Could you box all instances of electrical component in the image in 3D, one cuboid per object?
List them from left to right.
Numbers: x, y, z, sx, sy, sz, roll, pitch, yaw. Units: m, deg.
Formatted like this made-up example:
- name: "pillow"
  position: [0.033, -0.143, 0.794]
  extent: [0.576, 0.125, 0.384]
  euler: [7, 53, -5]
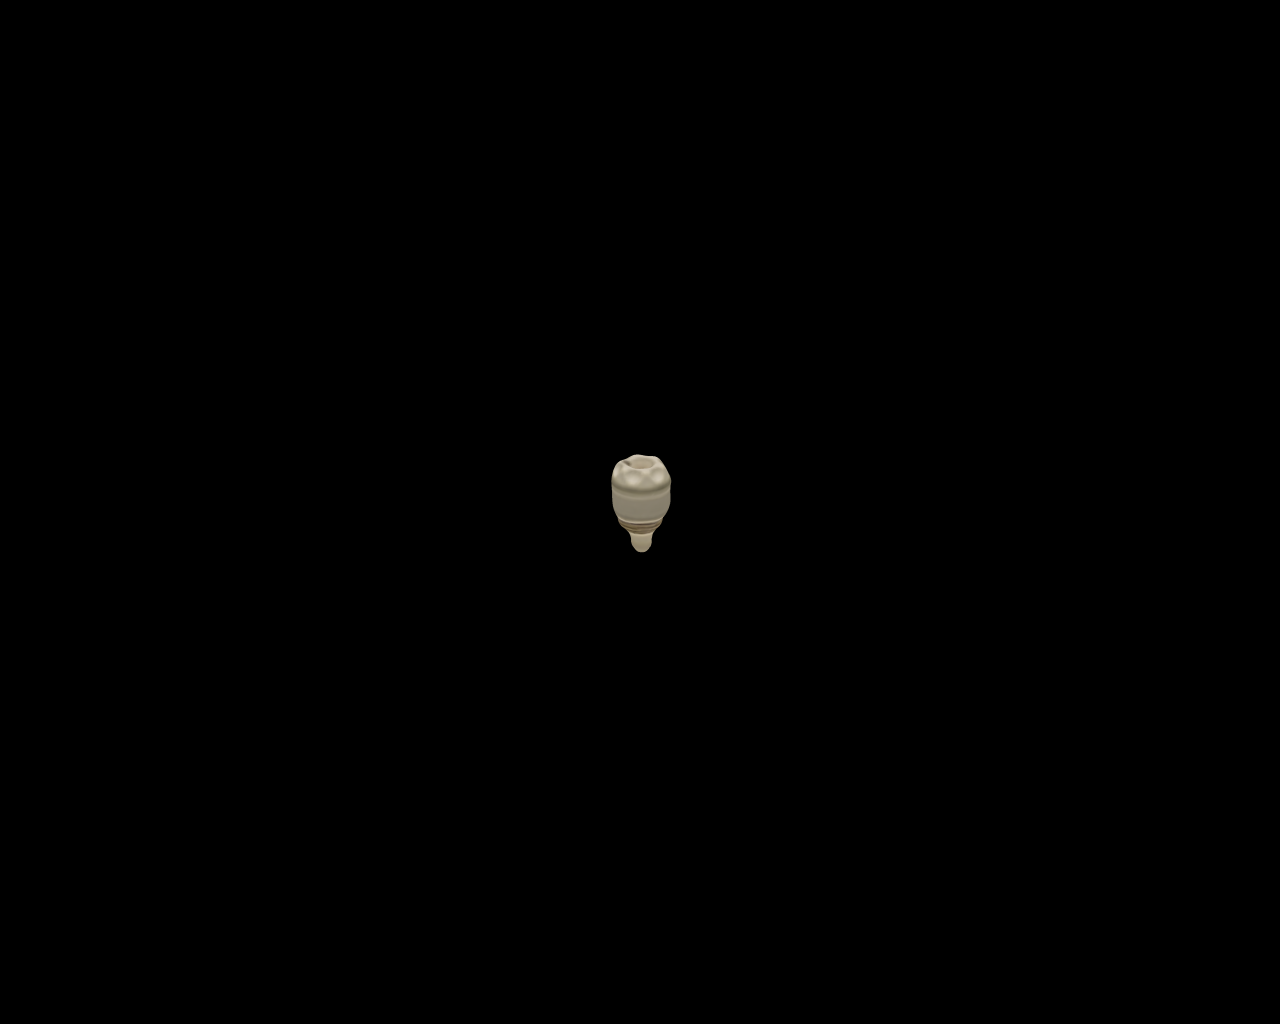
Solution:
- name: "electrical component"
  position: [0.001, -0.003, 0.650]
  extent: [0.035, 0.061, 0.035]
  euler: [0, 27, 0]
